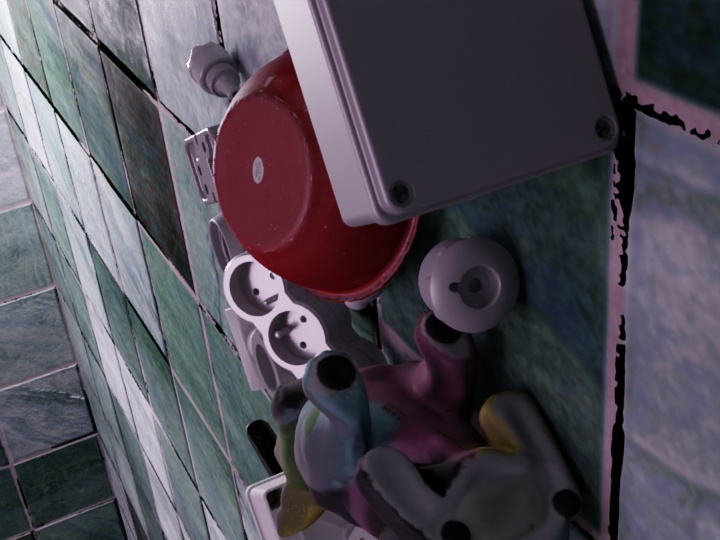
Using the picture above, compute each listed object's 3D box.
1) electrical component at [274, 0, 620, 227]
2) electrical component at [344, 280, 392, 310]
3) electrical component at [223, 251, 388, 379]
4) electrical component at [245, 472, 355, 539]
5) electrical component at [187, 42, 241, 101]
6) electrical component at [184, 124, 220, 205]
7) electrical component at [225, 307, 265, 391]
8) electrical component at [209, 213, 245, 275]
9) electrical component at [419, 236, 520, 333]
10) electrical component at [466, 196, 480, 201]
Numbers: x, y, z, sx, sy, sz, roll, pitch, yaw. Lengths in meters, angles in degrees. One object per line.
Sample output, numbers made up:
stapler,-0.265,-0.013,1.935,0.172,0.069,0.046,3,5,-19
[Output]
electrical component,0.033,-0.083,0.427,0.056,0.109,0.108,175,77,-72
electrical component,0.000,0.000,0.679,0.043,0.043,0.062,58,157,32
electrical component,-0.030,0.038,0.763,0.052,0.074,0.138,-42,84,28
electrical component,-0.013,0.192,0.789,0.056,0.109,0.108,-25,85,68
electrical component,-0.110,-0.151,0.841,0.061,0.035,0.035,49,151,40
electrical component,-0.089,-0.084,0.809,0.095,0.059,0.053,0,108,69
electrical component,-0.083,0.064,0.948,0.079,0.043,0.077,-10,98,69
electrical component,-0.084,-0.024,0.855,0.078,0.057,0.058,61,158,25
electrical component,0.050,0.004,0.556,0.062,0.048,0.048,-154,48,-72
electrical component,0.030,-0.084,0.513,0.061,0.061,0.096,107,147,-58
